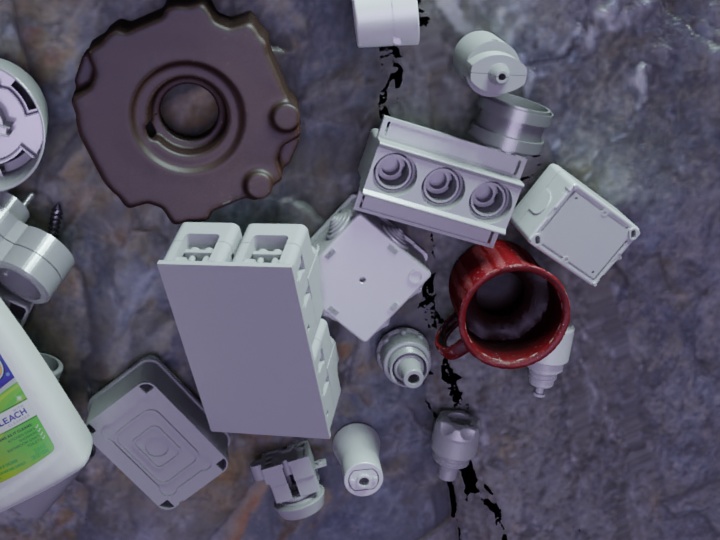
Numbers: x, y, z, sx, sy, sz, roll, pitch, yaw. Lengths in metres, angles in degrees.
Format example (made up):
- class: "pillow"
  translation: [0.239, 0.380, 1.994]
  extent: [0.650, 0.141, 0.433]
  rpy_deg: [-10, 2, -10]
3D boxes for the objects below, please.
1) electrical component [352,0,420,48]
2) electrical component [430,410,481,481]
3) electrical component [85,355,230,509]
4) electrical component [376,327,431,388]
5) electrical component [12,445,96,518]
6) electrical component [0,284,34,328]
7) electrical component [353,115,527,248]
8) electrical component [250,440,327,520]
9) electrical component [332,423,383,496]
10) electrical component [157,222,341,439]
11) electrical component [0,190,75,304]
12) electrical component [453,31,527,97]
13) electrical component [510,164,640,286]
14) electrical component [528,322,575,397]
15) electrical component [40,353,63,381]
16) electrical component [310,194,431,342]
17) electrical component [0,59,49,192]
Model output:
- class: "electrical component"
  translation: [0.019, -0.198, 0.824]
  extent: [0.047, 0.055, 0.055]
  rpy_deg: [-7, 112, 0]
- class: "electrical component"
  translation: [0.085, 0.162, 0.979]
  extent: [0.043, 0.043, 0.062]
  rpy_deg: [7, 112, -9]
- class: "electrical component"
  translation: [-0.174, 0.139, 0.931]
  extent: [0.078, 0.057, 0.113]
  rpy_deg: [-37, 111, 8]
- class: "electrical component"
  translation: [0.041, 0.081, 0.931]
  extent: [0.048, 0.062, 0.048]
  rpy_deg: [-3, 110, -7]
- class: "electrical component"
  translation: [-0.285, 0.165, 0.933]
  extent: [0.079, 0.044, 0.077]
  rpy_deg: [36, 106, -21]
- class: "electrical component"
  translation: [-0.335, 0.043, 0.875]
  extent: [0.109, 0.056, 0.108]
  rpy_deg: [25, 106, -15]
- class: "electrical component"
  translation: [0.062, -0.074, 0.872]
  extent: [0.121, 0.063, 0.078]
  rpy_deg: [15, 109, -12]
- class: "electrical component"
  translation: [-0.060, 0.191, 0.972]
  extent: [0.066, 0.048, 0.055]
  rpy_deg: [-17, 105, 0]
- class: "electrical component"
  translation: [0.000, 0.171, 0.960]
  extent: [0.044, 0.065, 0.044]
  rpy_deg: [-2, 112, -6]
- class: "electrical component"
  translation: [-0.082, 0.049, 0.871]
  extent: [0.105, 0.060, 0.186]
  rpy_deg: [2, 130, 14]
- class: "electrical component"
  translation: [-0.286, -0.039, 0.848]
  extent: [0.138, 0.073, 0.052]
  rpy_deg: [30, 149, -4]
- class: "electrical component"
  translation: [0.101, -0.157, 0.834]
  extent: [0.043, 0.081, 0.043]
  rpy_deg: [-2, 112, -6]
- class: "electrical component"
  translation: [0.183, -0.037, 0.906]
  extent: [0.096, 0.061, 0.061]
  rpy_deg: [31, 105, -25]
- class: "electrical component"
  translation: [0.166, 0.076, 0.956]
  extent: [0.040, 0.040, 0.078]
  rpy_deg: [4, 111, -8]
- class: "electrical component"
  translation: [-0.278, 0.104, 0.912]
  extent: [0.045, 0.045, 0.055]
  rpy_deg: [9, 110, -10]
- class: "electrical component"
  translation: [0.000, 0.000, 0.901]
  extent: [0.100, 0.048, 0.099]
  rpy_deg: [39, 103, -18]
- class: "electrical component"
  translation: [-0.285, -0.112, 0.815]
  extent: [0.099, 0.064, 0.099]
  rpy_deg: [-2, 112, -6]
